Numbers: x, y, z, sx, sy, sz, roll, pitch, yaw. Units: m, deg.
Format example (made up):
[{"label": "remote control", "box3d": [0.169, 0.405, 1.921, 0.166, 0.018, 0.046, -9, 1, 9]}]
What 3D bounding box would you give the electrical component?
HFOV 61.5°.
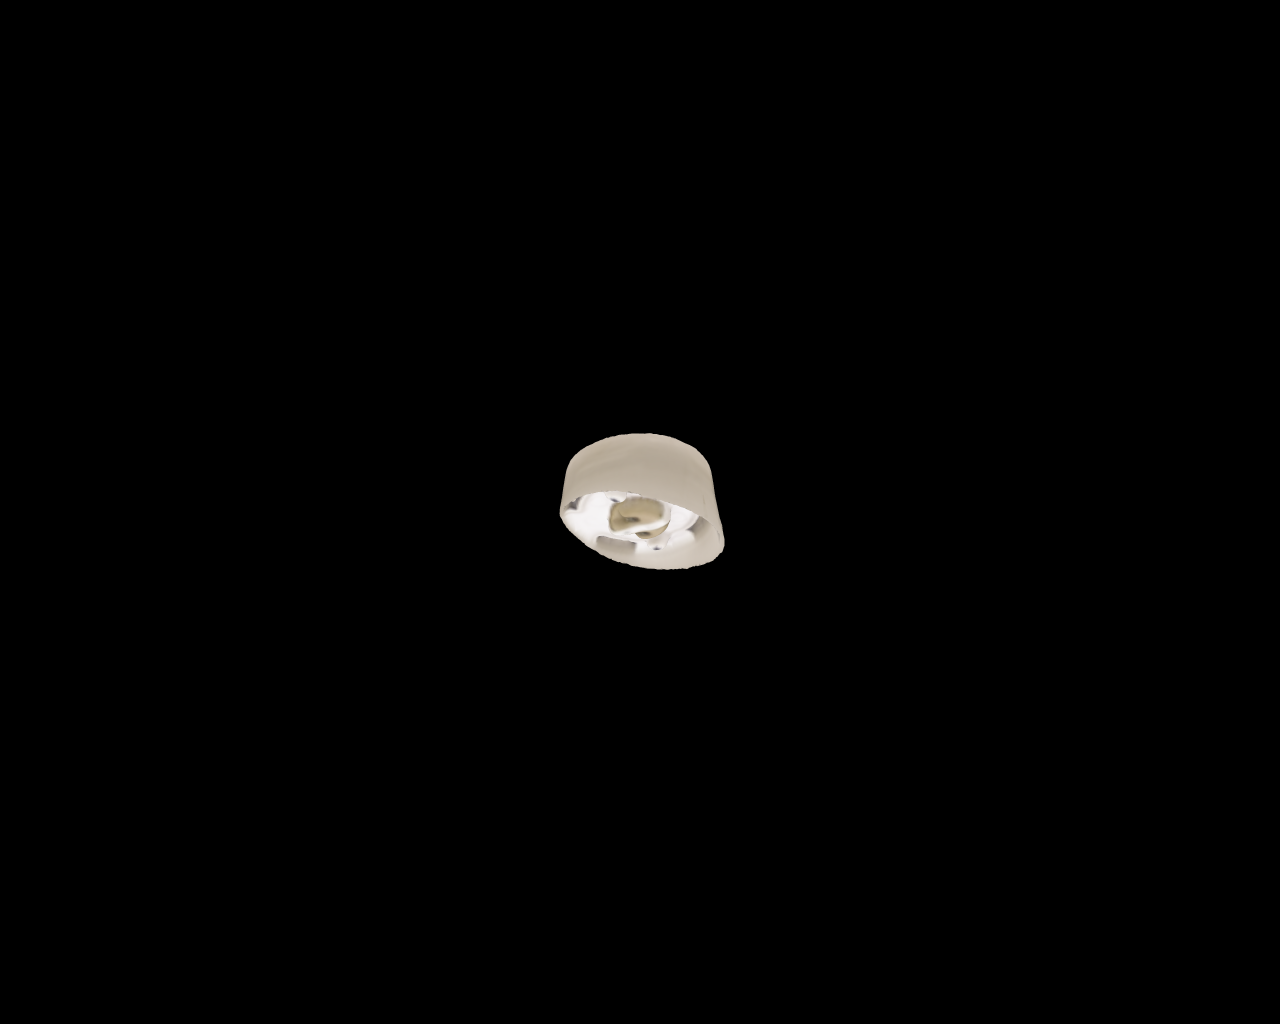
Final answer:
[{"label": "electrical component", "box3d": [0.001, -0.003, 0.650, 0.099, 0.064, 0.099, 0, -33, 0]}]
